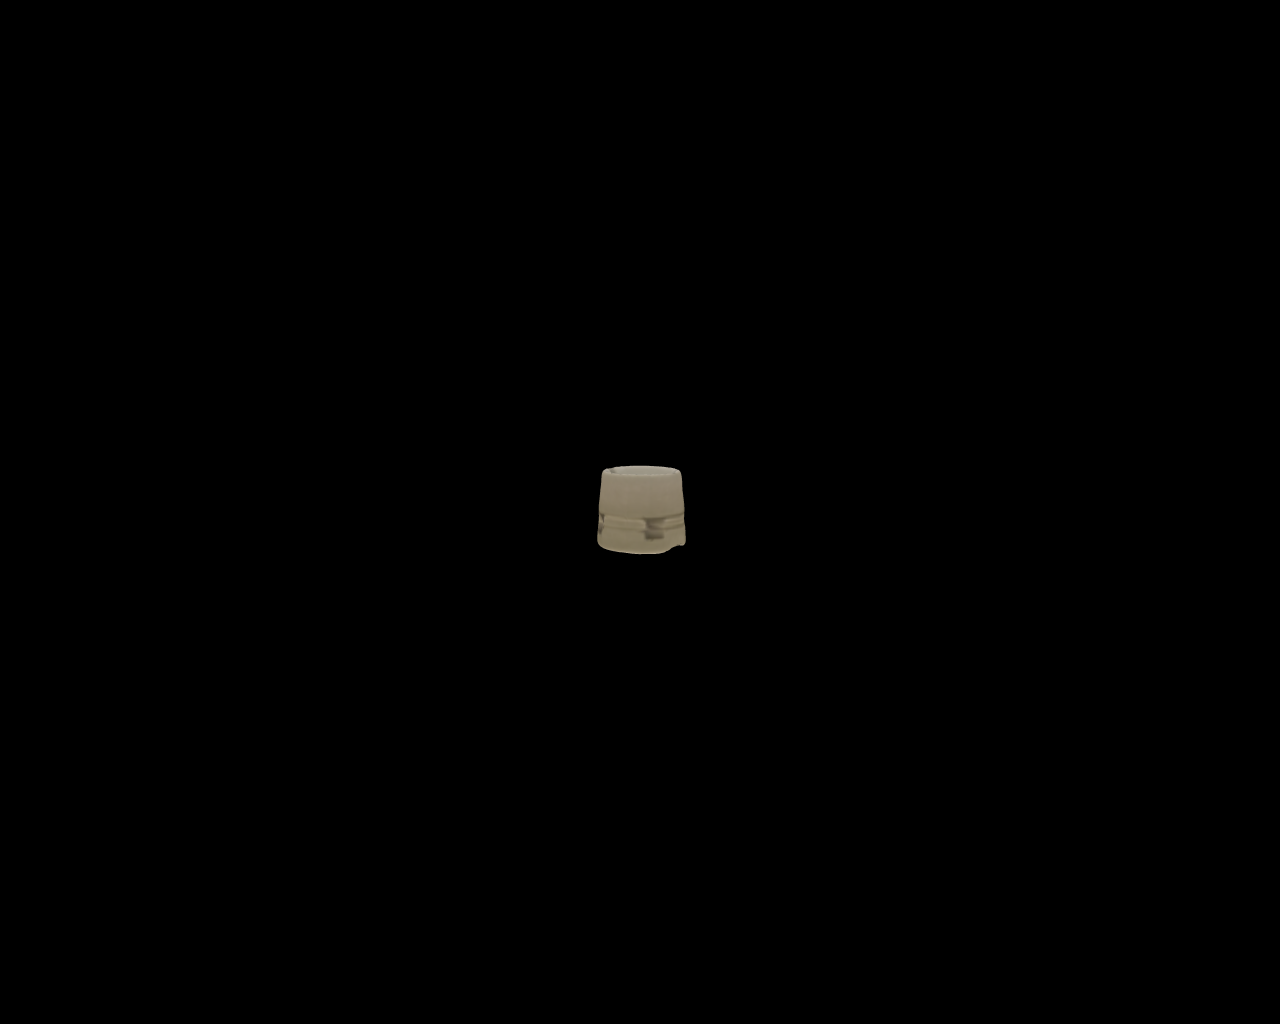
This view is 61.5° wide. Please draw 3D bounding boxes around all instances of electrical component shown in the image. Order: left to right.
[{"bbox_3d":[0.001,-0.003,0.650,0.055,0.047,0.055,0,9,0],"label":"electrical component"}]
